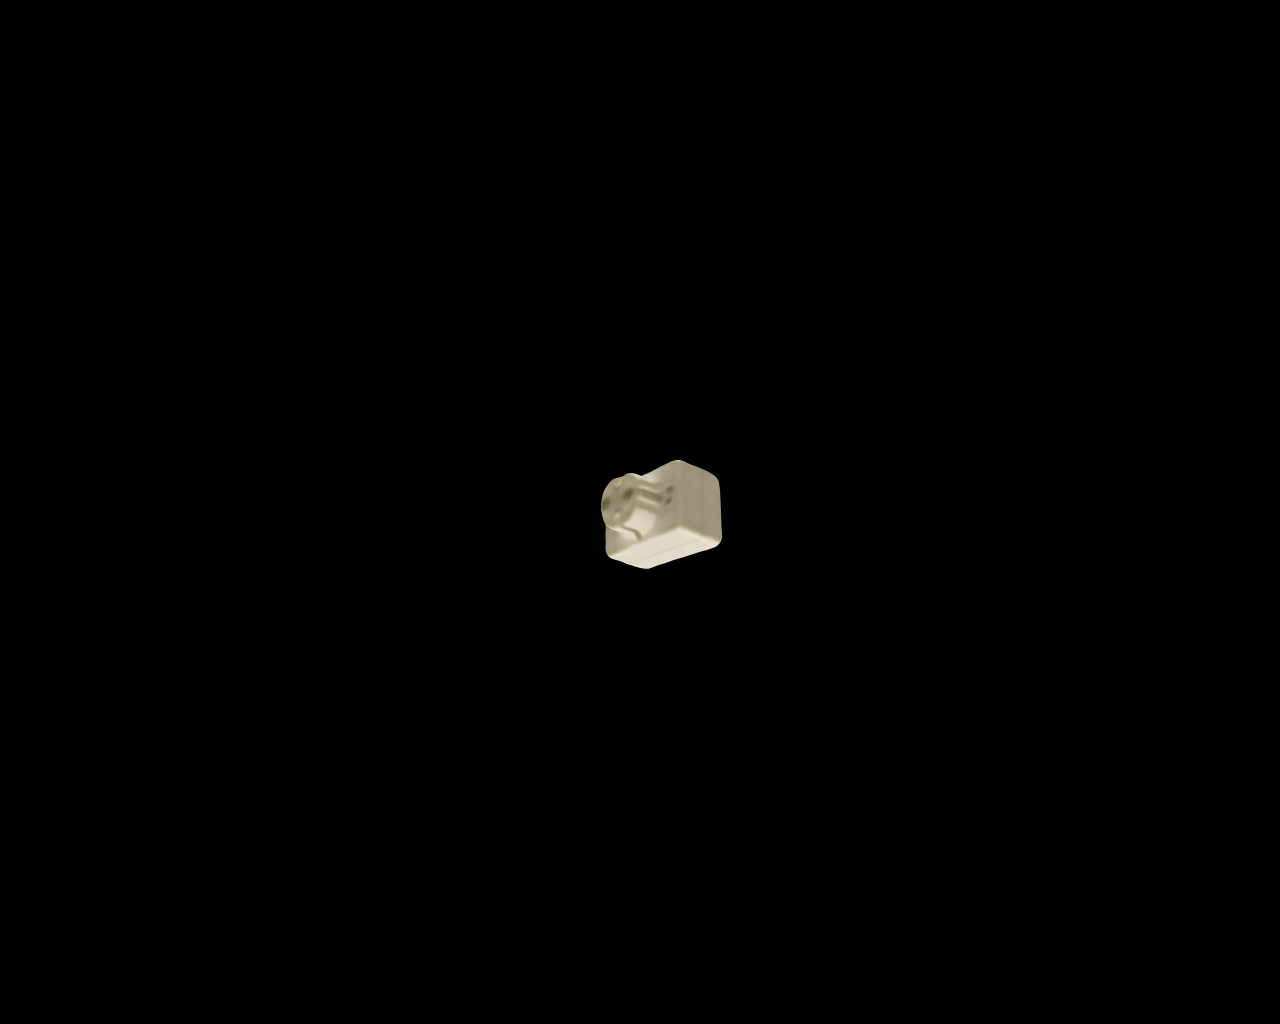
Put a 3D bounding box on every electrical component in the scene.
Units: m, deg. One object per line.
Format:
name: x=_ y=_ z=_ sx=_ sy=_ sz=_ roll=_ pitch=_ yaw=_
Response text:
electrical component: x=0.001 y=-0.003 z=0.650 sx=0.077 sy=0.047 sz=0.065 roll=21 pitch=-31 yaw=-40
